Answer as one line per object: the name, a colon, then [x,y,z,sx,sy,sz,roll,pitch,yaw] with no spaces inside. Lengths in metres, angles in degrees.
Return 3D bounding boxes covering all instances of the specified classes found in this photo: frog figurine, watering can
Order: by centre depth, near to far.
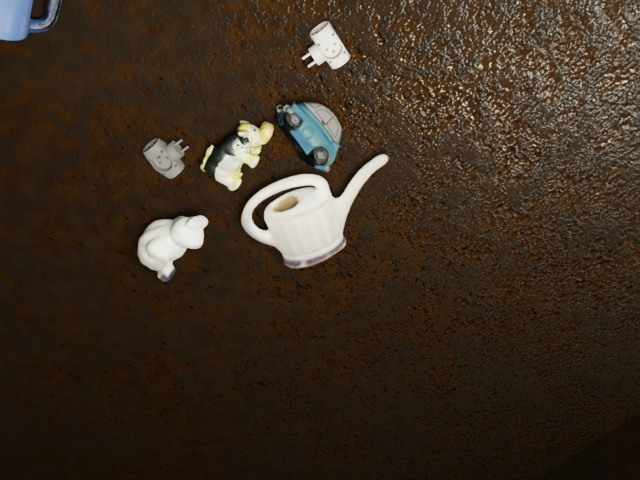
frog figurine: [-0.319,-0.006,1.109,0.156,0.122,0.140,-47,2,44]
watering can: [0.003,-0.058,1.148,0.347,0.219,0.106,-18,37,3]
